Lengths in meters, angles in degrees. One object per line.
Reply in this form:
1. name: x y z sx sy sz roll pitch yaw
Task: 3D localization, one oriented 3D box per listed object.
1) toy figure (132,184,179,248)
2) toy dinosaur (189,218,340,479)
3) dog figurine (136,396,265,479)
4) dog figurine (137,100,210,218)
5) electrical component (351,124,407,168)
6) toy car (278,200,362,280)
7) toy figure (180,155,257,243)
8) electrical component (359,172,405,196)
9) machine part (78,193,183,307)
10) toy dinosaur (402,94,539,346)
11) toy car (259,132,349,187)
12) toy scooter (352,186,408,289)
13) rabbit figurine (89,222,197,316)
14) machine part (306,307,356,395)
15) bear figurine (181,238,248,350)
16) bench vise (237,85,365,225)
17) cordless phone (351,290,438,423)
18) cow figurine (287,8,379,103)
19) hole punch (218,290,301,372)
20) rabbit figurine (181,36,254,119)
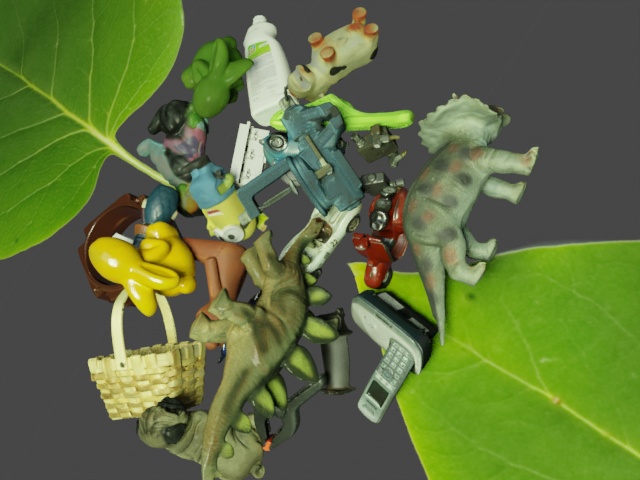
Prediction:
1. toy figure: -0.316 -0.030 1.024 0.064 0.057 0.154 14 74 15
2. toy dinosaur: -0.085 0.147 0.804 0.198 0.105 0.471 35 57 -7
3. dog figurine: -0.188 0.332 0.872 0.173 0.190 0.121 18 83 26
4. dog figurine: -0.257 -0.155 1.090 0.219 0.108 0.191 46 113 23
5. electrical component: 0.106 -0.162 0.935 0.078 0.102 0.045 -22 62 14
6. toy car: -0.002 -0.003 0.962 0.074 0.056 0.201 38 92 28
7. toy figure: -0.182 -0.075 1.003 0.089 0.180 0.082 -38 24 -25
8. electrical component: 0.100 -0.098 0.941 0.094 0.063 0.021 -7 72 21
9. machine part: -0.393 0.019 1.115 0.201 0.087 0.201 -37 65 10
10. toy dinosaur: 0.202 -0.059 0.836 0.192 0.131 0.404 26 84 22
11. toy car: -0.029 -0.150 1.002 0.162 0.109 0.102 2 98 13
12. toy scooter: 0.100 -0.014 0.876 0.075 0.135 0.184 12 79 28
13. rabbit figurine: -0.298 0.049 0.892 0.122 0.173 0.162 -47 57 13
14. machine part: 0.020 0.189 0.900 0.084 0.039 0.139 -20 70 30
15. bear figurine: -0.194 0.102 0.987 0.132 0.120 0.195 4 82 29
16. bench vise: -0.048 -0.117 0.898 0.241 0.129 0.223 -33 99 7
17. cordless phone: 0.091 0.185 0.861 0.147 0.088 0.184 37 112 30
18. cow figurine: 0.022 -0.336 1.026 0.195 0.127 0.085 -33 64 -4
19. hole punch: -0.097 0.169 0.926 0.092 0.115 0.142 33 90 20
20. rabbit figurine: -0.196 -0.313 1.064 0.159 0.121 0.170 -39 36 37
